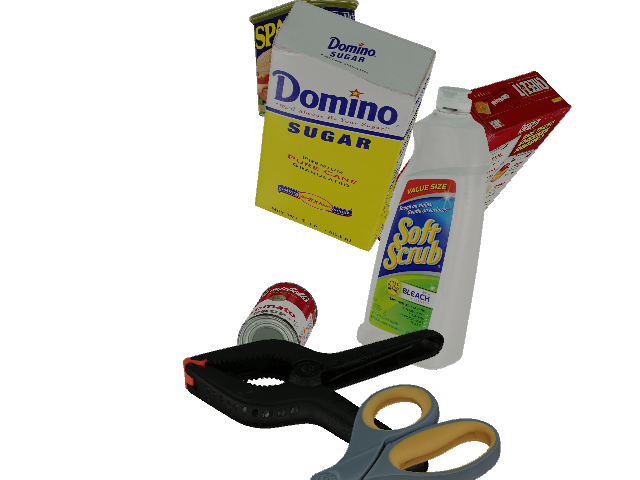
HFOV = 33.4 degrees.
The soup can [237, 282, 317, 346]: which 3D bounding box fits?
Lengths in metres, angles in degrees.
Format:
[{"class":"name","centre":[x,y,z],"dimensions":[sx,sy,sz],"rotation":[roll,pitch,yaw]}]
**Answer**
[{"class":"soup can","centre":[-0.046,0.093,1.144],"dimensions":[0.068,0.068,0.102],"rotation":[0,17,11]}]

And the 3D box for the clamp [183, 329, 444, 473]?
[{"class":"clamp","centre":[-0.003,0.110,0.846],"dimensions":[0.210,0.036,0.164],"rotation":[8,31,15]}]

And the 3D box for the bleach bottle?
[{"class":"bleach bottle","centre":[0.098,-0.015,0.973],"dimensions":[0.103,0.251,0.067],"rotation":[19,20,36]}]

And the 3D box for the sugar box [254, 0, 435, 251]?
[{"class":"sugar box","centre":[0.010,-0.068,0.695],"dimensions":[0.093,0.048,0.176],"rotation":[21,-29,7]}]

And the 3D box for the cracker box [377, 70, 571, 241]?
[{"class":"cracker box","centre":[0.165,-0.087,1.225],"dimensions":[0.163,0.072,0.214],"rotation":[-23,-25,-44]}]

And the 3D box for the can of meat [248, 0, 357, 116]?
[{"class":"can of meat","centre":[-0.013,-0.149,0.880],"dimensions":[0.057,0.084,0.102],"rotation":[-4,2,-36]}]

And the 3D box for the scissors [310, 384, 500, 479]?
[{"class":"scissors","centre":[0.005,0.128,0.613],"dimensions":[0.201,0.016,0.096],"rotation":[-10,30,-15]}]
